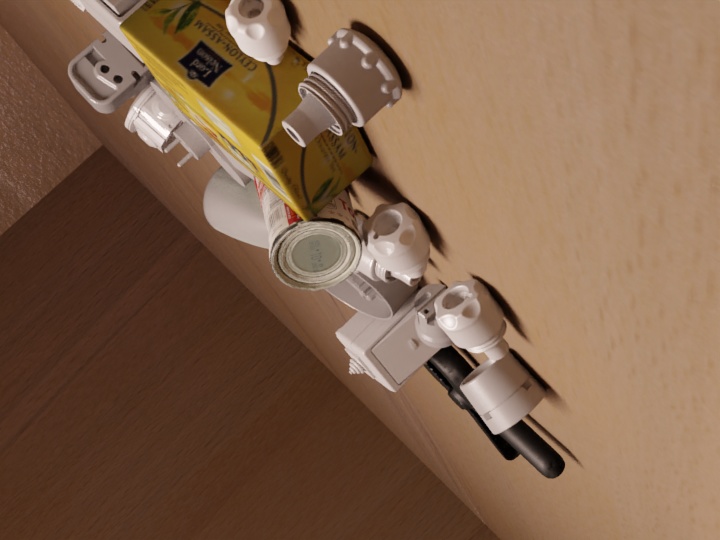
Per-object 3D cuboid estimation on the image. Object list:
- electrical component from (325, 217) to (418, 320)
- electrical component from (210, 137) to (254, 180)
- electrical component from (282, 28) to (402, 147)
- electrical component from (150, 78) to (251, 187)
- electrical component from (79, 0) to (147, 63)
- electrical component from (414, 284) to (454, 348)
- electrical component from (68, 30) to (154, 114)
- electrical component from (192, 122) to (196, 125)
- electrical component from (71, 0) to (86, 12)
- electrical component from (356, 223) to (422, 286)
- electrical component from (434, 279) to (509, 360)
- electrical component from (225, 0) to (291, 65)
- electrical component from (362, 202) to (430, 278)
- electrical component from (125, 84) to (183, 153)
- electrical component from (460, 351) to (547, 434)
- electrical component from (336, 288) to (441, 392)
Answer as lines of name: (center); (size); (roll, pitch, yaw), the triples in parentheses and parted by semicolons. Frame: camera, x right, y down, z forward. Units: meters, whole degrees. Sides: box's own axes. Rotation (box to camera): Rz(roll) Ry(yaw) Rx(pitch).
electrical component: (0.000, 0.000, 0.938); (0.099, 0.064, 0.099); (45, 172, 8)
electrical component: (-0.094, -0.120, 0.888); (0.099, 0.048, 0.100); (52, 170, -34)
electrical component: (-0.012, -0.091, 0.558); (0.048, 0.062, 0.048); (45, 172, 8)
electrical component: (-0.161, -0.135, 1.071); (0.138, 0.074, 0.052); (49, 172, -15)
electrical component: (-0.174, -0.213, 0.798); (0.096, 0.062, 0.061); (43, 171, 23)
electrical component: (0.064, 0.037, 0.886); (0.040, 0.040, 0.046); (42, 165, 27)
electrical component: (-0.232, -0.199, 1.042); (0.053, 0.095, 0.059); (47, 172, -4)
electrical component: (-0.145, -0.161, 0.973); (0.043, 0.043, 0.062); (39, 168, 42)
electrical component: (-0.243, -0.267, 0.928); (0.080, 0.051, 0.080); (45, 172, 8)
electrical component: (0.022, -0.010, 0.856); (0.062, 0.048, 0.048); (34, 167, 28)
electrical component: (0.084, 0.039, 0.772); (0.062, 0.043, 0.043); (49, 172, -30)
electrical component: (-0.058, -0.142, 0.645); (0.035, 0.035, 0.061); (44, 174, 18)
electrical component: (0.030, -0.017, 0.772); (0.043, 0.043, 0.062); (40, 171, 39)
electrical component: (-0.204, -0.166, 1.130); (0.051, 0.080, 0.080); (42, 172, -1)
electrical component: (0.114, 0.096, 0.865); (0.047, 0.055, 0.055); (50, 172, 1)
electrical component: (0.029, 0.064, 0.988); (0.061, 0.096, 0.061); (52, 169, -32)
